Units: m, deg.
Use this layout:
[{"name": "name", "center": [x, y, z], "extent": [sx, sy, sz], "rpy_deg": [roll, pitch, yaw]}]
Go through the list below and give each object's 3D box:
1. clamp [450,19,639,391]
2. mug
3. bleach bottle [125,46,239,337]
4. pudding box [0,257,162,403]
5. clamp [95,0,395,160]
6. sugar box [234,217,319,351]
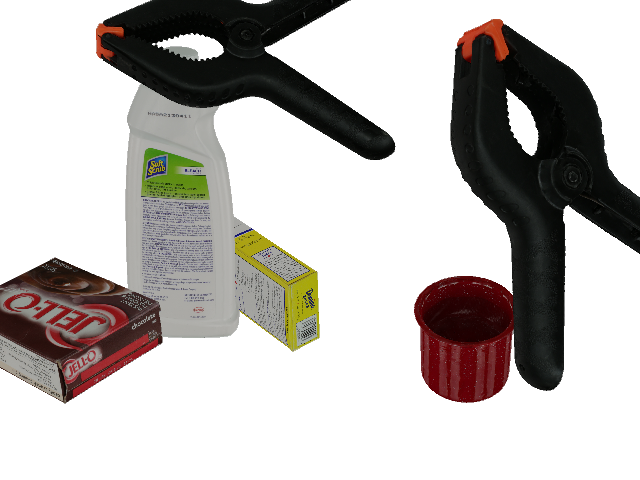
[{"name": "clamp", "center": [0.105, -0.018, 0.507], "extent": [0.120, 0.171, 0.039], "rpy_deg": [-41, 9, -27]}, {"name": "mug", "center": [0.133, 0.085, 0.977], "extent": [0.093, 0.081, 0.117], "rpy_deg": [0, 39, 6]}, {"name": "bleach bottle", "center": [-0.115, -0.040, 0.916], "extent": [0.102, 0.251, 0.068], "rpy_deg": [1, 25, -8]}, {"name": "pudding box", "center": [-0.179, 0.059, 0.731], "extent": [0.114, 0.039, 0.089], "rpy_deg": [17, 32, 34]}, {"name": "clamp", "center": [-0.047, -0.124, 0.736], "extent": [0.209, 0.164, 0.036], "rpy_deg": [-4, -27, -13]}, {"name": "sugar box", "center": [-0.072, 0.041, 1.190], "extent": [0.048, 0.093, 0.176], "rpy_deg": [-24, 40, -30]}]
